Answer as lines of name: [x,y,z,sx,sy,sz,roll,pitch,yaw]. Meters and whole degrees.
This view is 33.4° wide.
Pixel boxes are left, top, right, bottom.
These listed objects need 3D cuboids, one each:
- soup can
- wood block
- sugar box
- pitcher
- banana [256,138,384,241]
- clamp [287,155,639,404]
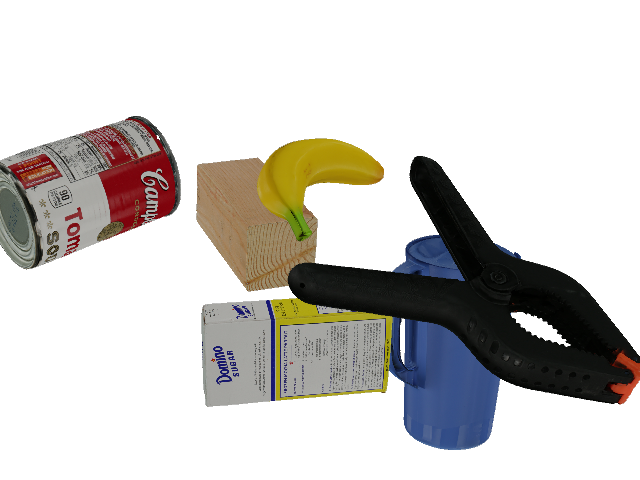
soup can: [-0.147,-0.031,0.659,0.102,0.068,0.069,-25,15,-35]
wood block: [-0.086,-0.025,1.360,0.090,0.090,0.206,-7,28,-22]
sugar box: [-0.023,0.102,1.006,0.176,0.093,0.048,-2,25,-7]
pitcher: [0.151,0.122,1.269,0.149,0.243,0.145,6,18,11]
banana: [-0.005,-0.050,0.854,0.037,0.069,0.197,-35,2,28]
clamp: [0.094,0.037,0.655,0.210,0.036,0.164,37,47,21]
